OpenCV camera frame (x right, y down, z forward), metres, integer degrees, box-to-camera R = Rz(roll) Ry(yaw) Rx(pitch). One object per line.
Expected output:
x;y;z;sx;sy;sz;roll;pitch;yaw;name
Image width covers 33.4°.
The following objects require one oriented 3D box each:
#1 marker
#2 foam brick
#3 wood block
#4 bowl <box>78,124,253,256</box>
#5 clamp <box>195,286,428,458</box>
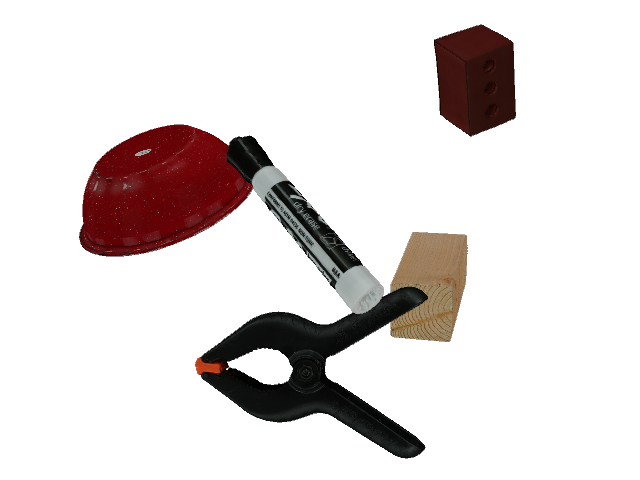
-0.011;-0.011;0.533;0.020;0.020;0.121;0;41;-49;marker
0.139;-0.144;0.955;0.053;0.078;0.051;-23;37;-17;foam brick
0.167;0.066;1.620;0.091;0.090;0.206;4;22;12;wood block
-0.138;-0.052;0.898;0.162;0.055;0.162;-16;28;9;bowl
-0.001;0.101;0.763;0.171;0.120;0.039;-8;-5;11;clamp
